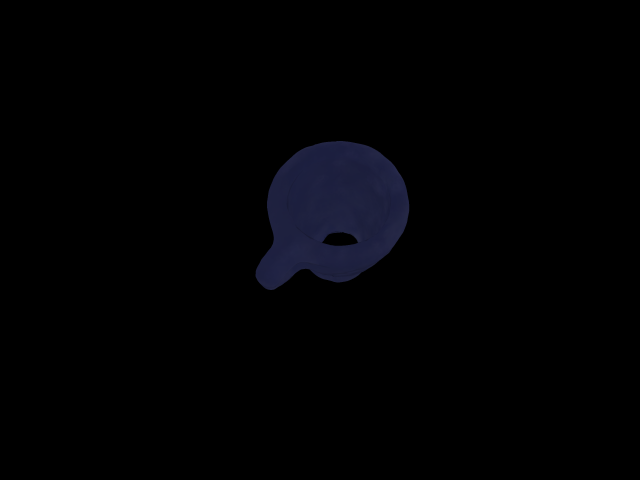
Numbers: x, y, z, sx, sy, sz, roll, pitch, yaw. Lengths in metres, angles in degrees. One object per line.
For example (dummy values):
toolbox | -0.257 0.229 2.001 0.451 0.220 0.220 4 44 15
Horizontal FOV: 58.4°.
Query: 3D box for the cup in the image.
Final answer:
cup | 0.004 0.001 0.400 0.091 0.095 0.118 38 71 16
